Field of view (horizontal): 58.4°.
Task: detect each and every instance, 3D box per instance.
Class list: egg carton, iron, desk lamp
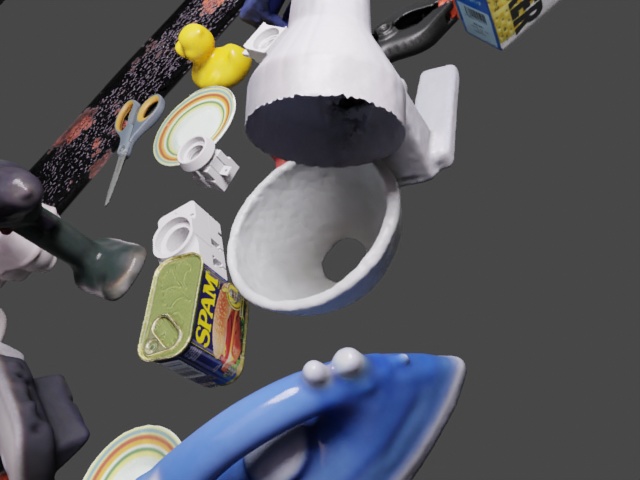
[{"bbox_3d":[-0.420,0.008,0.777,0.150,0.070,0.107,-18,52,20],"label":"egg carton"},{"bbox_3d":[-0.023,0.138,0.391,0.258,0.142,0.118,-39,47,3],"label":"iron"},{"bbox_3d":[0.034,-0.131,0.491,0.117,0.214,0.203,-7,57,28],"label":"desk lamp"}]

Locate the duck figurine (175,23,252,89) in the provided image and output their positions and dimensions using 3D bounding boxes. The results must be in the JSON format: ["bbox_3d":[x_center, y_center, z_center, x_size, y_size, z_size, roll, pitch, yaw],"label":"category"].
[{"bbox_3d":[-0.151,-0.254,0.777,0.104,0.086,0.077,8,64,35],"label":"duck figurine"}]

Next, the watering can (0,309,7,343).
[{"bbox_3d":[-0.494,0.083,0.686,0.101,0.195,0.172,-44,47,-2],"label":"watering can"}]

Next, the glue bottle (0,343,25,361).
[{"bbox_3d":[-0.414,0.127,0.620,0.037,0.174,0.078,2,61,33],"label":"glue bottle"}]

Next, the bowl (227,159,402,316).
[{"bbox_3d":[0.005,0.002,0.513,0.167,0.075,0.167,-16,52,22],"label":"bowl"}]

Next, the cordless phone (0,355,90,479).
[{"bbox_3d":[-0.326,0.159,0.535,0.147,0.186,0.094,31,79,42],"label":"cordless phone"}]

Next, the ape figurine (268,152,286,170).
[{"bbox_3d":[-0.029,-0.097,0.590,0.075,0.092,0.078,6,63,35],"label":"ape figurine"}]

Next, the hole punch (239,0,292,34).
[{"bbox_3d":[-0.061,-0.339,0.777,0.100,0.091,0.109,8,64,36],"label":"hole punch"}]

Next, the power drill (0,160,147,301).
[{"bbox_3d":[-0.296,-0.015,0.620,0.228,0.209,0.076,10,66,36],"label":"power drill"}]
